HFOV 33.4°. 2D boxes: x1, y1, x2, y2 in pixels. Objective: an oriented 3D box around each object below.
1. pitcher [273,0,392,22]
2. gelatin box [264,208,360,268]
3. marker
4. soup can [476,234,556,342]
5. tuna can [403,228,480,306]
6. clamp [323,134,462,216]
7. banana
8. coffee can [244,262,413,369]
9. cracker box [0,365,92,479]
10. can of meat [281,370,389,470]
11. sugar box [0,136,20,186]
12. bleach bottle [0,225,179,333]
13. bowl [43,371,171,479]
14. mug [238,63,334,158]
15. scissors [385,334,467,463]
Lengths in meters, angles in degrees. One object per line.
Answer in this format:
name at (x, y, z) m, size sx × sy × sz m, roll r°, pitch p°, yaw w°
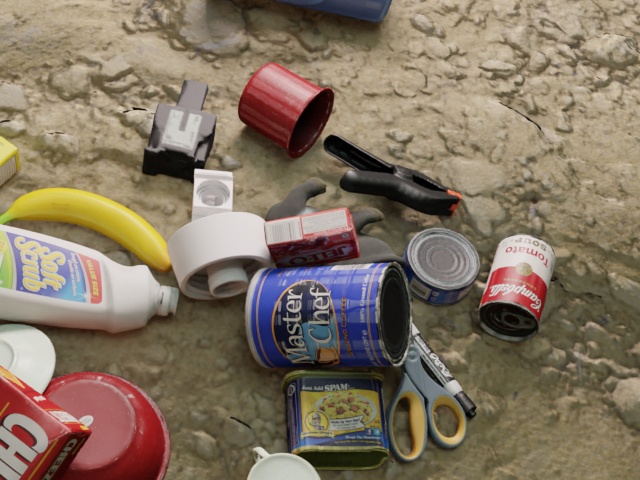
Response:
pitcher at (-0.021, -0.357, 1.376) m, size 0.242 × 0.145 × 0.149 m, roll 14°, pitch 86°, yaw -5°
gelatin box at (-0.007, 0.001, 1.085) m, size 0.089 × 0.073 × 0.030 m, roll -10°, pitch 66°, yaw 4°
marker at (0.125, 0.138, 1.122) m, size 0.020 × 0.020 × 0.121 m, roll -25°, pitch 63°, yaw -26°
soup can at (0.217, 0.052, 1.172) m, size 0.068 × 0.069 × 0.102 m, roll 21°, pitch 53°, yaw 4°
tuna can at (0.134, 0.029, 1.192) m, size 0.086 × 0.034 × 0.086 m, roll 5°, pitch 54°, yaw -8°
clamp at (0.081, -0.072, 1.230) m, size 0.171 × 0.039 × 0.120 m, roll 18°, pitch 30°, yaw -29°
banana at (-0.246, -0.017, 1.148) m, size 0.198 × 0.037 × 0.069 m, roll 13°, pitch 71°, yaw 0°
coffee can at (0.010, 0.076, 1.057) m, size 0.140 × 0.102 × 0.102 m, roll -3°, pitch 50°, yaw 23°
cracker box at (-0.336, 0.173, 0.928) m, size 0.214 × 0.072 × 0.164 m, roll 34°, pitch 84°, yaw 10°
can of meat at (0.016, 0.178, 1.049) m, size 0.102 × 0.057 × 0.084 m, roll 2°, pitch 57°, yaw -10°
sugar box at (-0.414, -0.057, 1.134) m, size 0.093 × 0.048 × 0.176 m, roll 32°, pitch 54°, yaw 11°
bleach bottle at (-0.269, 0.038, 1.087) m, size 0.250 × 0.068 × 0.102 m, roll 9°, pitch 56°, yaw -8°
bowl at (-0.219, 0.183, 0.999) m, size 0.162 × 0.055 × 0.162 m, roll 6°, pitch 54°, yaw -8°
mug at (-0.037, -0.158, 1.264) m, size 0.081 × 0.093 × 0.117 m, roll 32°, pitch 24°, yaw 17°
scissors at (0.109, 0.128, 1.092) m, size 0.096 × 0.016 × 0.201 m, roll 12°, pitch 73°, yaw -16°
